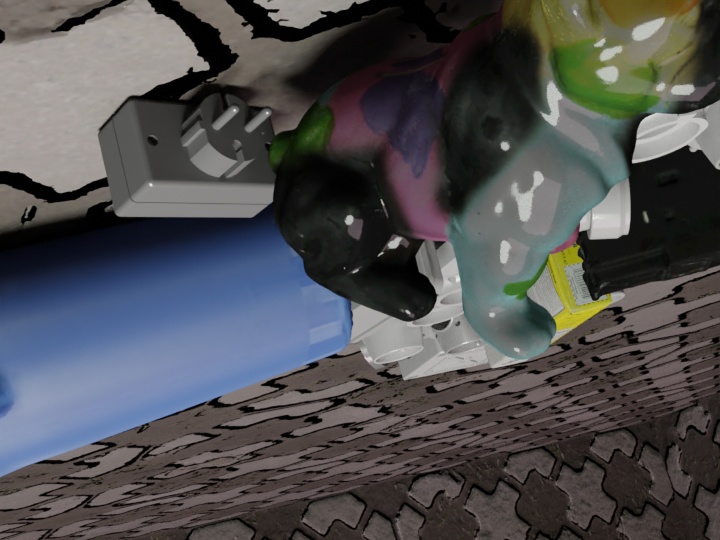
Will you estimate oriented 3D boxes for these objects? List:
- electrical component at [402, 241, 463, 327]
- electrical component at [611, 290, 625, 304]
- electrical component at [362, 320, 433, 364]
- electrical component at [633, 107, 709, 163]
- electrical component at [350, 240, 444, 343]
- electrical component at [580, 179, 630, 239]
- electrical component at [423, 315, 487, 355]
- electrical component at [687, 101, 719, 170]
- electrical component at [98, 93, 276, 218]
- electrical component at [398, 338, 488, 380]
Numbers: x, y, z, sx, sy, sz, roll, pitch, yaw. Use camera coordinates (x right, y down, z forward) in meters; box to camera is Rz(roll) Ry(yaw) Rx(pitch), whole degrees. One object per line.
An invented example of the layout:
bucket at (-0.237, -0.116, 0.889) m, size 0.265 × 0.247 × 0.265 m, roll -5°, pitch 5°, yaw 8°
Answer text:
electrical component at (0.074, -0.010, 0.822) m, size 0.089 × 0.061 × 0.150 m, roll -8°, pitch 162°, yaw -27°
electrical component at (0.224, 0.006, 1.032) m, size 0.045 × 0.055 × 0.045 m, roll -15°, pitch 164°, yaw -4°
electrical component at (0.038, 0.032, 0.904) m, size 0.079 × 0.077 × 0.044 m, roll -9°, pitch 163°, yaw -24°
electrical component at (0.144, -0.110, 0.553) m, size 0.105 × 0.060 × 0.186 m, roll -11°, pitch 163°, yaw -17°
electrical component at (0.000, 0.000, 0.757) m, size 0.057 × 0.078 × 0.113 m, roll -1°, pitch 158°, yaw -34°
electrical component at (0.132, -0.040, 0.649) m, size 0.055 × 0.045 × 0.045 m, roll -2°, pitch 165°, yaw 7°
electrical component at (0.076, 0.038, 0.960) m, size 0.044 × 0.077 × 0.079 m, roll -4°, pitch 161°, yaw -35°
electrical component at (0.210, -0.096, 0.634) m, size 0.044 × 0.077 × 0.079 m, roll -12°, pitch 164°, yaw -13°
electrical component at (-0.073, -0.062, 0.532) m, size 0.083 × 0.047 × 0.076 m, roll -2°, pitch 159°, yaw -41°
electrical component at (0.103, 0.068, 1.127) m, size 0.109 × 0.056 × 0.108 m, roll -9°, pitch 163°, yaw -23°
